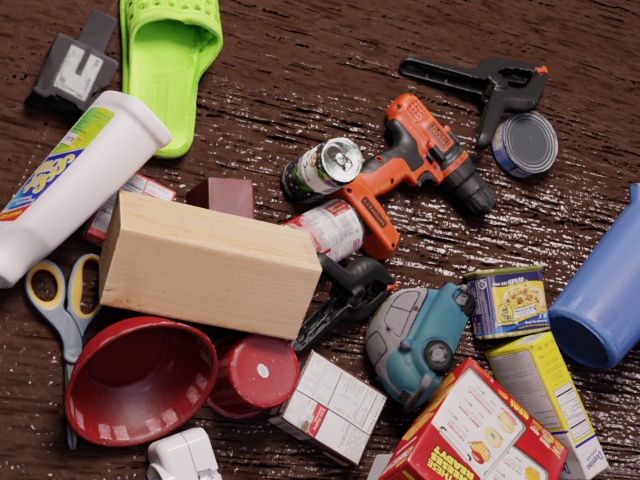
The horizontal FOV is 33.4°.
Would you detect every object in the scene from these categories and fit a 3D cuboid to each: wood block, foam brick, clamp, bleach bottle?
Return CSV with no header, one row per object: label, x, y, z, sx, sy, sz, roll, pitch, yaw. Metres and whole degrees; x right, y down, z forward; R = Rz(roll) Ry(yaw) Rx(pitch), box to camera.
wood block,-0.114,0.027,1.091,0.205,0.090,0.091,12,115,-18
foam brick,-0.110,-0.035,1.167,0.052,0.078,0.051,3,79,-25
clamp,0.024,0.070,1.208,0.171,0.039,0.120,3,117,-52
bleach bottle,-0.264,-0.037,1.064,0.250,0.103,0.068,-50,124,-13
clamp,0.222,-0.185,1.360,0.209,0.036,0.165,-12,55,-33

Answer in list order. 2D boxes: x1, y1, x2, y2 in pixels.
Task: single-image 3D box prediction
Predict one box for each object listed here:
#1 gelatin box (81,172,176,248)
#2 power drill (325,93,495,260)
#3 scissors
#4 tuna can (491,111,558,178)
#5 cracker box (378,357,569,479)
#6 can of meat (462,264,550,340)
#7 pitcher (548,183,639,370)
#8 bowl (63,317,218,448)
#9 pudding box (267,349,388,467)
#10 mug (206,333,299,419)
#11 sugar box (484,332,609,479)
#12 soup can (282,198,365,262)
gelatin box,-0.205,-0.027,1.145,0.073,0.030,0.089,26,65,-19
power drill,0.110,-0.062,1.294,0.184,0.057,0.187,48,60,-5
scissors,-0.271,0.105,1.092,0.096,0.016,0.201,18,71,-20
tuna can,0.267,-0.125,1.396,0.086,0.034,0.086,6,76,-25
cracker box,0.173,0.253,1.185,0.164,0.072,0.213,44,37,1
can of meat,0.233,0.078,1.322,0.101,0.058,0.084,-5,83,-26
pitcher,0.406,0.058,1.374,0.149,0.145,0.242,31,63,30
bowl,-0.187,0.132,1.077,0.162,0.055,0.162,-17,131,-21
pudding box,0.010,0.189,1.198,0.113,0.039,0.090,35,65,-17
mug,-0.069,0.132,1.146,0.093,0.082,0.117,30,67,-17
sugar box,0.274,0.204,1.292,0.048,0.093,0.176,-26,91,-30
soup can,-0.008,0.001,1.214,0.102,0.069,0.068,-28,92,-29
